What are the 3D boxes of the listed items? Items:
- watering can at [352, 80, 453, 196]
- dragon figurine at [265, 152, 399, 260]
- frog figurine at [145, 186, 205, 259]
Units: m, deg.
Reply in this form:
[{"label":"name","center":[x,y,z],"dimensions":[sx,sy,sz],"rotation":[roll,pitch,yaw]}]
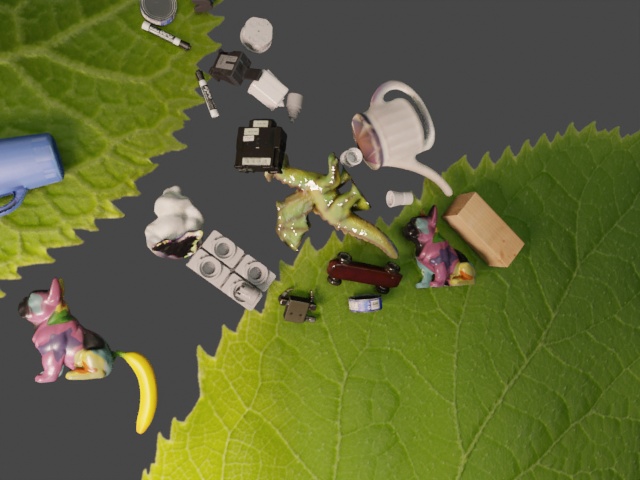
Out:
[{"label":"watering can","center":[0.215,-0.248,1.362],"dimensions":[0.226,0.103,0.347],"rotation":[-23,92,-16]},{"label":"dragon figurine","center":[0.004,-0.066,1.308],"dimensions":[0.242,0.122,0.409],"rotation":[-32,94,2]},{"label":"frog figurine","center":[-0.342,-0.040,1.200],"dimensions":[0.137,0.120,0.163],"rotation":[-28,56,0]}]
